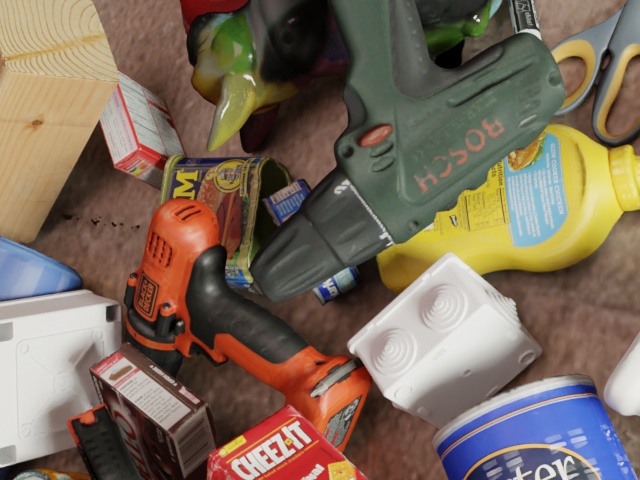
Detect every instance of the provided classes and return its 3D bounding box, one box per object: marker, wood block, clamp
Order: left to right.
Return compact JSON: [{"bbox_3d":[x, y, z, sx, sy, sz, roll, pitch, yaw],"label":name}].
[{"bbox_3d":[-0.247,-0.092,0.851,0.206,0.090,0.090,-50,53,40],"label":"wood block"},{"bbox_3d":[-0.108,0.200,0.682,0.036,0.165,0.210,-22,76,-19],"label":"clamp"},{"bbox_3d":[0.140,-0.184,0.760,0.020,0.020,0.121,-15,68,24],"label":"marker"}]

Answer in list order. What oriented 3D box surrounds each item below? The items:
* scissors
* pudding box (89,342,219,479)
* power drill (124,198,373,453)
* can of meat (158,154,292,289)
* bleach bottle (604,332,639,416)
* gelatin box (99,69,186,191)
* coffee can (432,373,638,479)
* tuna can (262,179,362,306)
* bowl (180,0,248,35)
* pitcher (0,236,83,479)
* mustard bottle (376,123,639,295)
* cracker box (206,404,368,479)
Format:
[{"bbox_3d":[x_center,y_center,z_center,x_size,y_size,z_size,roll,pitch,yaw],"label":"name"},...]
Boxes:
[{"bbox_3d":[0.199,-0.159,0.721,0.096,0.016,0.202,6,77,30],"label":"scissors"},{"bbox_3d":[-0.110,0.138,0.745,0.090,0.113,0.039,29,50,33],"label":"pudding box"},{"bbox_3d":[-0.062,0.087,0.734,0.188,0.057,0.185,38,135,21],"label":"power drill"},{"bbox_3d":[-0.073,-0.013,0.802,0.084,0.057,0.102,1,76,26],"label":"can of meat"},{"bbox_3d":[0.277,0.110,0.532,0.251,0.068,0.102,34,91,24],"label":"bleach bottle"},{"bbox_3d":[-0.144,-0.087,0.854,0.030,0.073,0.089,-32,62,16],"label":"gelatin box"},{"bbox_3d":[0.136,0.161,0.604,0.103,0.102,0.140,-29,63,18],"label":"coffee can"},{"bbox_3d":[-0.005,0.001,0.741,0.034,0.086,0.086,-30,61,0],"label":"tuna can"},{"bbox_3d":[-0.059,-0.223,0.861,0.162,0.055,0.162,-9,70,26],"label":"bowl"},{"bbox_3d":[-0.294,0.112,0.839,0.145,0.149,0.243,13,77,50],"label":"pitcher"},{"bbox_3d":[0.130,-0.025,0.692,0.192,0.058,0.096,-13,63,25],"label":"mustard bottle"},{"bbox_3d":[0.017,0.227,0.617,0.214,0.072,0.164,40,139,31],"label":"cracker box"}]
